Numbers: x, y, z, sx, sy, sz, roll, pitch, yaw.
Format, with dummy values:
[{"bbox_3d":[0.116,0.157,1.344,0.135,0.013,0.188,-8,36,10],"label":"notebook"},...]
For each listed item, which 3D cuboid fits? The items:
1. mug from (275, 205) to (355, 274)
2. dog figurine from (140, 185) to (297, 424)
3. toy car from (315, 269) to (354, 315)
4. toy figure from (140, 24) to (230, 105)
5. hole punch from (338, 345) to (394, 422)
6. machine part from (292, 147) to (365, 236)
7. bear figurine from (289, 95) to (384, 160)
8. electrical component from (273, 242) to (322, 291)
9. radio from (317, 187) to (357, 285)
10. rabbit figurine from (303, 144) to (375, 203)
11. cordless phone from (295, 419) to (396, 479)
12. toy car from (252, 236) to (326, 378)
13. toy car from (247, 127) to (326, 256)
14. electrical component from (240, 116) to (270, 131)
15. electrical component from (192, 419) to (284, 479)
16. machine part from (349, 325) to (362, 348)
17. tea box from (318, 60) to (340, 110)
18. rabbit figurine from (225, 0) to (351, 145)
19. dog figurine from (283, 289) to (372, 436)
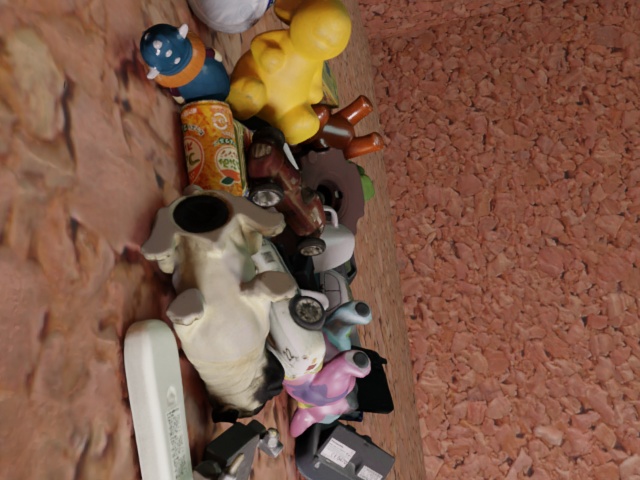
[{"bbox_3d":[-0.002,-0.002,0.802,0.081,0.107,0.109,36,-57,47],"label":"mug"},{"bbox_3d":[-0.095,0.063,0.511,0.190,0.121,0.172,99,-17,-48],"label":"dog figurine"},{"bbox_3d":[0.002,0.100,0.836,0.109,0.103,0.162,62,24,-56],"label":"toy car"},{"bbox_3d":[-0.136,-0.172,0.532,0.154,0.058,0.064,16,88,-79],"label":"toy figure"},{"bbox_3d":[0.048,0.240,0.891,0.142,0.092,0.116,17,48,-33],"label":"hole punch"},{"bbox_3d":[0.003,-0.069,0.890,0.179,0.056,0.179,1,89,-44],"label":"machine part"},{"bbox_3d":[0.011,-0.212,0.969,0.195,0.132,0.120,16,56,-57],"label":"bear figurine"},{"bbox_3d":[-0.047,0.046,0.731,0.048,0.075,0.119,-77,151,-57],"label":"electrical component"},{"bbox_3d":[0.010,-0.026,1.018,0.131,0.073,0.229,-46,124,-75],"label":"radio"},{"bbox_3d":[0.031,-0.157,1.128,0.170,0.121,0.159,59,16,-19],"label":"rabbit figurine"},{"bbox_3d":[0.021,0.311,0.827,0.146,0.088,0.184,35,-5,-14],"label":"cordless phone"},{"bbox_3d":[-0.056,0.049,0.577,0.202,0.056,0.073,58,-34,24],"label":"toy car"},{"bbox_3d":[-0.030,-0.052,0.656,0.202,0.053,0.089,51,30,-55],"label":"toy car"},{"bbox_3d":[-0.083,-0.167,0.746,0.093,0.063,0.021,67,18,-49],"label":"electrical component"},{"bbox_3d":[-0.076,0.201,0.474,0.102,0.045,0.078,-7,114,-65],"label":"electrical component"},{"bbox_3d":[0.035,0.189,0.964,0.079,0.079,0.242,-75,153,-61],"label":"machine part"},{"bbox_3d":[-0.029,-0.293,0.998,0.169,0.098,0.068,23,59,-76],"label":"tea box"},{"bbox_3d":[-0.020,-0.220,0.639,0.122,0.173,0.162,28,54,-21],"label":"rabbit figurine"},{"bbox_3d":[-0.025,0.170,0.692,0.219,0.191,0.108,116,-20,-44],"label":"dog figurine"}]
